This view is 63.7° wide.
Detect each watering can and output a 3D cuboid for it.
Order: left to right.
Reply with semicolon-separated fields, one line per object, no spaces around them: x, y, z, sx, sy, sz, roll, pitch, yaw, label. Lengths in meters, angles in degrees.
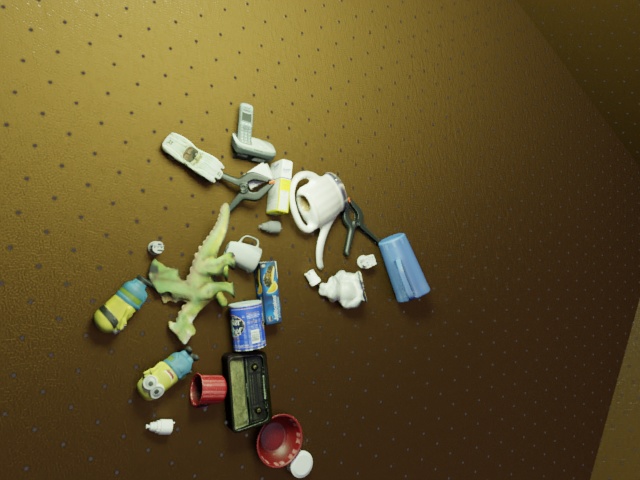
0.005;-0.091;1.799;0.227;0.104;0.342;-34;115;-31;watering can

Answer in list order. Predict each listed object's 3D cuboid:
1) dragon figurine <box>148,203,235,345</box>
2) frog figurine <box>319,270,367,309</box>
-0.379;0.097;1.520;0.243;0.122;0.410;-2;90;-20;dragon figurine
0.078;0.179;1.819;0.159;0.124;0.136;-12;101;4;frog figurine
